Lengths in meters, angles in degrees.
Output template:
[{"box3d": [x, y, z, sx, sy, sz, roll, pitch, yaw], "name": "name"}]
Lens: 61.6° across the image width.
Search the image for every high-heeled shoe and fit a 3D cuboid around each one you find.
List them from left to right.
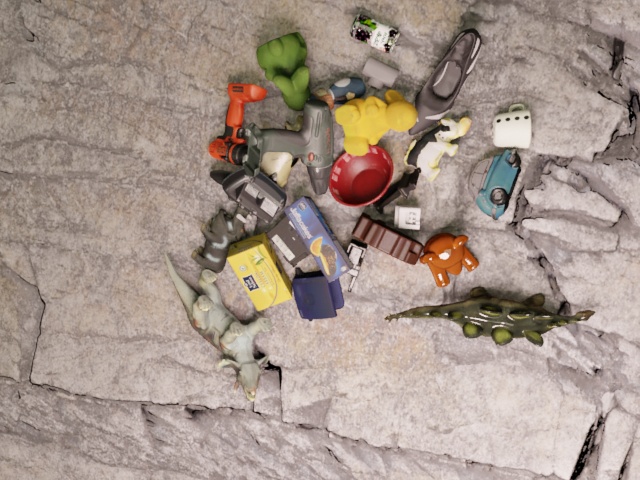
[{"box3d": [0.273, -0.342, 1.188, 0.086, 0.145, 0.248, 30, 98, 4], "name": "high-heeled shoe"}]

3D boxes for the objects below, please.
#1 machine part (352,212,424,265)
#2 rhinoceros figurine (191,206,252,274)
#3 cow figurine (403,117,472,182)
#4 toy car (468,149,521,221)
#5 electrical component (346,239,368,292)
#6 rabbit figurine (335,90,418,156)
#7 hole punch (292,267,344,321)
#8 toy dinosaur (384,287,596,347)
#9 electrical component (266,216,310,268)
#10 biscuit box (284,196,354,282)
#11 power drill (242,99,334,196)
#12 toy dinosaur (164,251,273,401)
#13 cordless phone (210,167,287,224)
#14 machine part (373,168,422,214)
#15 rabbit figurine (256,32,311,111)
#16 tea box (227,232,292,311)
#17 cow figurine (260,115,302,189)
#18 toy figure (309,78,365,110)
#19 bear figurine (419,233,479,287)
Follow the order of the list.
[{"box3d": [0.156, -0.003, 1.233, 0.179, 0.179, 0.056, 27, 97, 3], "name": "machine part"}, {"box3d": [-0.239, -0.007, 1.328, 0.112, 0.073, 0.190, 30, 100, 4], "name": "rhinoceros figurine"}, {"box3d": [0.272, -0.226, 1.245, 0.098, 0.068, 0.167, 36, 99, 8], "name": "cow figurine"}, {"box3d": [0.391, -0.132, 1.223, 0.103, 0.109, 0.161, 18, 90, 22], "name": "toy car"}, {"box3d": [0.076, 0.062, 1.298, 0.048, 0.075, 0.119, 22, 102, 4], "name": "electrical component"}, {"box3d": [0.144, -0.270, 1.209, 0.173, 0.162, 0.121, -1, 116, 37], "name": "rabbit figurine"}, {"box3d": [-0.008, 0.135, 1.311, 0.116, 0.092, 0.142, -12, 99, 12], "name": "hole punch"}, {"box3d": [0.380, 0.171, 1.210, 0.472, 0.198, 0.105, -1, 94, 5], "name": "toy dinosaur"}, {"box3d": [-0.048, -0.015, 1.311, 0.134, 0.058, 0.115, -37, 93, 9], "name": "electrical component"}, {"box3d": [-0.003, -0.004, 1.239, 0.063, 0.059, 0.202, -33, 86, 12], "name": "biscuit box"}, {"box3d": [-0.061, -0.186, 1.172, 0.207, 0.086, 0.231, -7, 126, -22], "name": "power drill"}, {"box3d": [-0.256, 0.209, 1.332, 0.405, 0.131, 0.192, 44, 130, 14], "name": "toy dinosaur"}, {"box3d": [-0.182, -0.114, 1.279, 0.146, 0.184, 0.088, 38, 77, -38], "name": "cordless phone"}, {"box3d": [0.177, -0.112, 1.249, 0.039, 0.084, 0.139, 37, 136, -19], "name": "machine part"}, {"box3d": [-0.063, -0.380, 1.237, 0.121, 0.159, 0.170, -24, 109, -1], "name": "rabbit figurine"}, {"box3d": [-0.142, 0.077, 1.299, 0.098, 0.068, 0.169, -23, 118, 9], "name": "tea box"}, {"box3d": [-0.080, -0.206, 1.279, 0.127, 0.085, 0.194, 29, 102, 1], "name": "cow figurine"}, {"box3d": [0.029, -0.332, 1.243, 0.154, 0.064, 0.057, -24, 101, -16], "name": "toy figure"}, {"box3d": [0.294, 0.043, 1.206, 0.120, 0.196, 0.132, -32, 93, 7], "name": "bear figurine"}]
